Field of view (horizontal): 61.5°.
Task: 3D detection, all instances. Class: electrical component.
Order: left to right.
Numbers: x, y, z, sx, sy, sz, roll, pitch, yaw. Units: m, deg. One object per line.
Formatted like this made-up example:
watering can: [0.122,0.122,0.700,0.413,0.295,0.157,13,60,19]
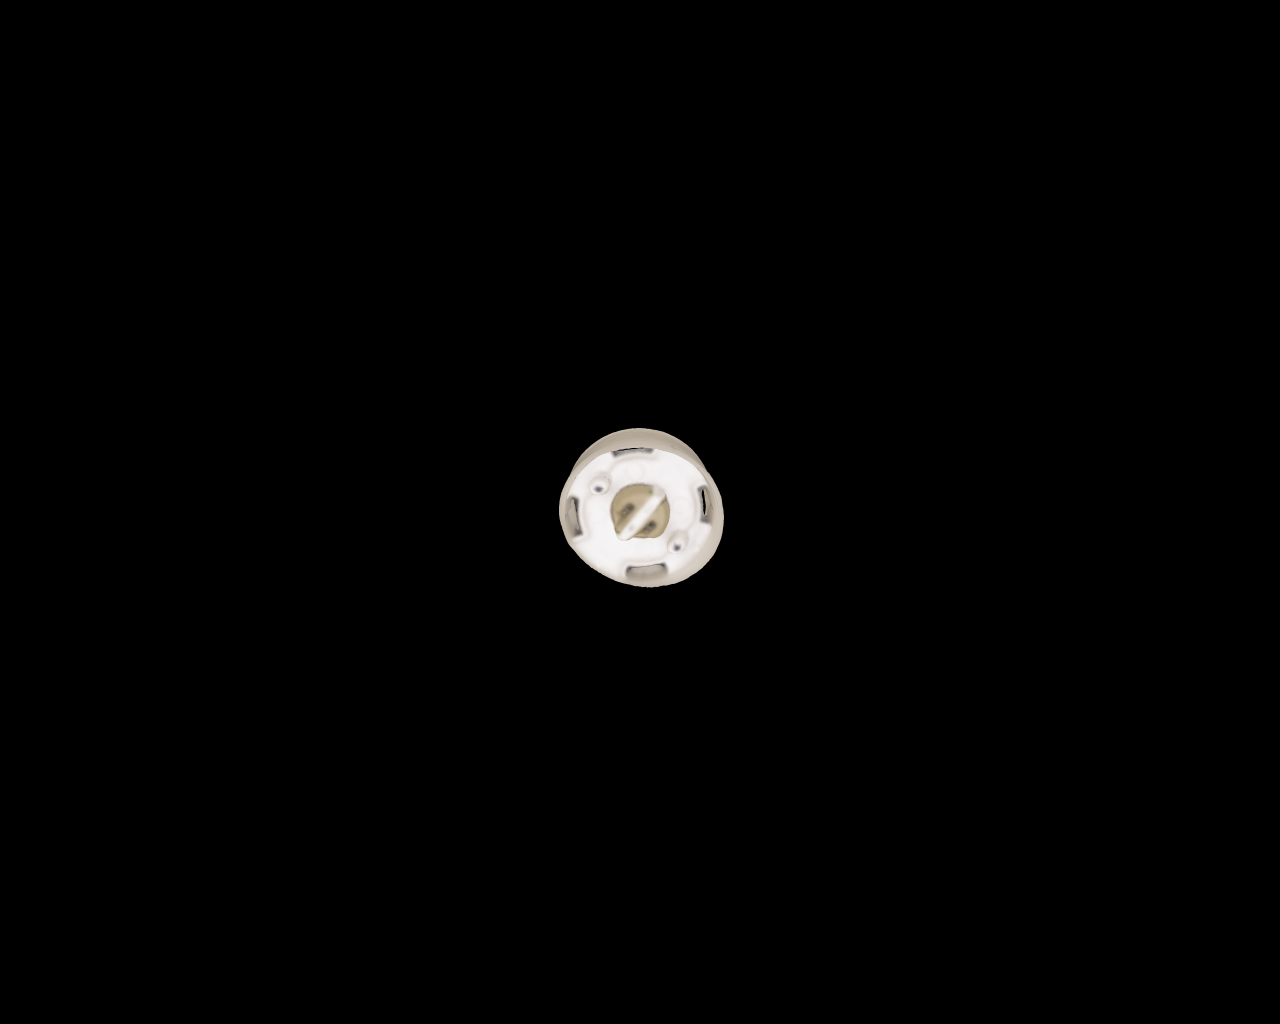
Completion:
electrical component: [0.001,-0.003,0.650,0.099,0.099,0.064,0,21,0]
